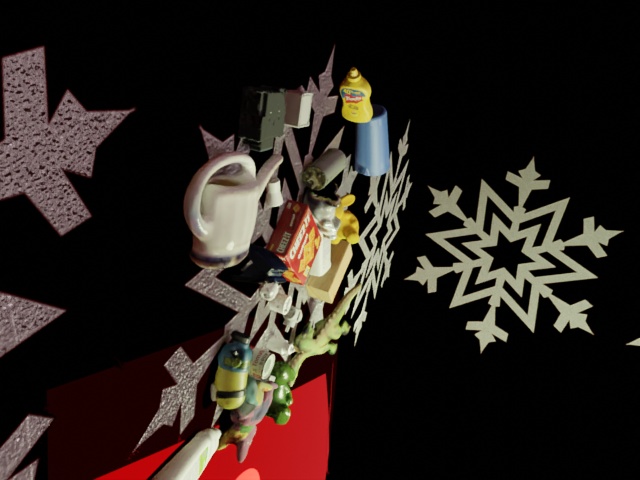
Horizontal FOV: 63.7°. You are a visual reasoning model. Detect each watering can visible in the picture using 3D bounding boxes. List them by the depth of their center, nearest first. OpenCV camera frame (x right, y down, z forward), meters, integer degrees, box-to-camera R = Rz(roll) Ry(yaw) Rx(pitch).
[{"bbox_3d":[-0.163,-0.069,1.029,0.104,0.221,0.351,16,17,18],"label":"watering can"}]

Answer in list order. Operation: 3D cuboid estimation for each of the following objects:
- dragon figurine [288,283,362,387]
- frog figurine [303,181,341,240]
[{"bbox_3d":[-0.003,0.316,1.759,0.123,0.408,0.242,32,7,21],"label":"dragon figurine"},{"bbox_3d":[0.005,-0.077,1.525,0.123,0.156,0.140,-10,42,-25],"label":"frog figurine"}]
